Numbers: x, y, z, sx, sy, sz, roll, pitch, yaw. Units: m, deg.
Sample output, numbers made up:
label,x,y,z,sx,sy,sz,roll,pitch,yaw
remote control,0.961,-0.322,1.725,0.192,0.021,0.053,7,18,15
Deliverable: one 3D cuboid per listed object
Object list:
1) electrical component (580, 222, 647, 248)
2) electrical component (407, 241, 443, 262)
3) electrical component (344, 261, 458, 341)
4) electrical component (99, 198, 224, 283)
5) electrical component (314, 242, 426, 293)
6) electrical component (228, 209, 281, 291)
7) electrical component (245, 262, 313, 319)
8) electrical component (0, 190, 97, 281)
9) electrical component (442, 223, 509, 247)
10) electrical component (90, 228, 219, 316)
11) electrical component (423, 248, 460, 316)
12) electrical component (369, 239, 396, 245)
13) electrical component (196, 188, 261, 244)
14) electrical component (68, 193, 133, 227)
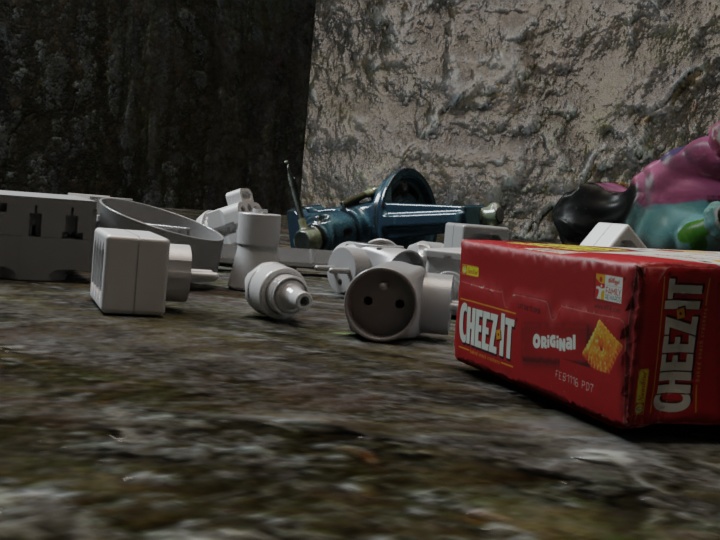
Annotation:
label,x,y,z,sx,sy,sz,roll,pitch,yaw
electrical component,0.188,0.000,0.875,0.047,0.065,0.077,47,-14,-21
electrical component,0.079,-0.006,1.089,0.062,0.043,0.043,4,4,-26
electrical component,0.035,0.019,0.652,0.079,0.043,0.077,5,4,8
electrical component,-0.158,-0.021,0.851,0.099,0.064,0.099,5,4,0
electrical component,0.000,0.000,0.882,0.079,0.044,0.077,2,5,-40
electrical component,-0.083,-0.017,0.872,0.044,0.065,0.044,4,4,0
electrical component,-0.048,0.015,0.682,0.035,0.035,0.061,3,7,-29
electrical component,-0.267,-0.030,0.863,0.089,0.061,0.150,3,4,-21
electrical component,0.097,-0.010,0.994,0.047,0.065,0.077,3,4,-21
electrical component,-0.129,0.001,0.686,0.076,0.047,0.083,4,4,-19
electrical component,0.102,0.011,0.811,0.100,0.048,0.100,6,4,25
electrical component,0.017,-0.008,1.057,0.044,0.044,0.065,4,-1,-6
electrical component,-0.134,-0.039,1.120,0.057,0.078,0.058,-16,-4,22
electrical component,-0.237,-0.036,0.971,0.042,0.063,0.081,3,4,-40
